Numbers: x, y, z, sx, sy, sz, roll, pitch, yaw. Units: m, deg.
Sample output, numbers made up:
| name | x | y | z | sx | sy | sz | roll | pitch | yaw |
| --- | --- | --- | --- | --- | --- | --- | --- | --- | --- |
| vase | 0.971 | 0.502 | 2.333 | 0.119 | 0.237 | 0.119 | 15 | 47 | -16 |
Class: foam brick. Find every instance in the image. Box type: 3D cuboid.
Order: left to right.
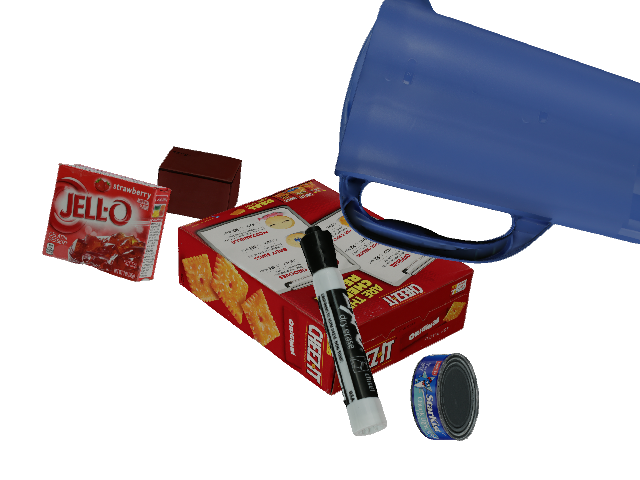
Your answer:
| name | x | y | z | sx | sy | sz | roll | pitch | yaw |
| --- | --- | --- | --- | --- | --- | --- | --- | --- | --- |
| foam brick | -0.125 | -0.058 | 1.107 | 0.078 | 0.051 | 0.053 | 11 | 32 | 5 |

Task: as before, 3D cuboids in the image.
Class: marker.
| name | x | y | z | sx | sy | sz | roll | pitch | yaw |
| --- | --- | --- | --- | --- | --- | --- | --- | --- | --- |
| marker | 0.011 | 0.047 | 0.584 | 0.020 | 0.121 | 0.020 | -14 | -24 | -6 |

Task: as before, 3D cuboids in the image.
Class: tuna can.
| name | x | y | z | sx | sy | sz | roll | pitch | yaw |
| --- | --- | --- | --- | --- | --- | --- | --- | --- | --- |
| tuna can | 0.123 | 0.155 | 1.057 | 0.034 | 0.086 | 0.086 | -7 | -4 | 34 |

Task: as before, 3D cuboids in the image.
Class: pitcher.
| name | x | y | z | sx | sy | sz | roll | pitch | yaw |
| --- | --- | --- | --- | --- | --- | --- | --- | --- | --- |
| pitcher | 0.134 | -0.069 | 0.764 | 0.243 | 0.145 | 0.149 | 17 | -44 | 1 |

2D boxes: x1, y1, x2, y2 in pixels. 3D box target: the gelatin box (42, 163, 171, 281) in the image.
| name | x | y | z | sx | sy | sz | roll | pitch | yaw |
| --- | --- | --- | --- | --- | --- | --- | --- | --- | --- |
| gelatin box | -0.165 | -0.015 | 0.818 | 0.089 | 0.073 | 0.030 | 15 | 7 | 19 |

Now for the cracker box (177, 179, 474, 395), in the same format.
| name | x | y | z | sx | sy | sz | roll | pitch | yaw |
| --- | --- | --- | --- | --- | --- | --- | --- | --- | --- |
| cracker box | 0.000 | 0.034 | 0.945 | 0.163 | 0.072 | 0.214 | -22 | 39 | -36 |
